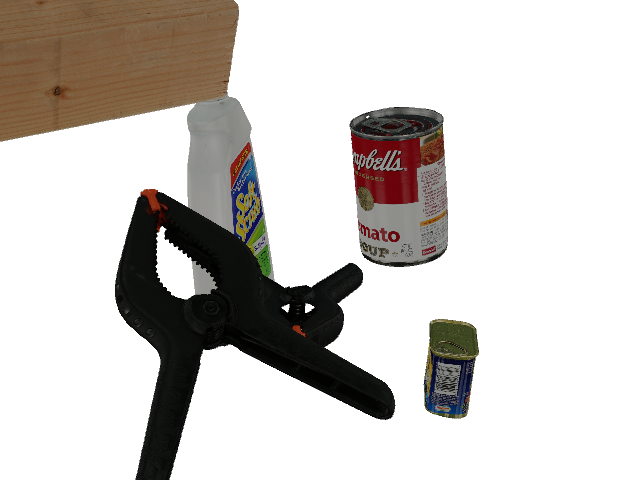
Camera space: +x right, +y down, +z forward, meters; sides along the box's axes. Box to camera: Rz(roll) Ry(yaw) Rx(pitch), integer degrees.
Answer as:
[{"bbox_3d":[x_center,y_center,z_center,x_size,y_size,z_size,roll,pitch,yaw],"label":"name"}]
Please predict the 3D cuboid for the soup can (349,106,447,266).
[{"bbox_3d":[0.059,-0.040,0.787,0.068,0.102,0.068,-5,24,2],"label":"soup can"}]

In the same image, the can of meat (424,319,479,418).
[{"bbox_3d":[0.155,0.153,1.279,0.057,0.084,0.102,7,19,3],"label":"can of meat"}]

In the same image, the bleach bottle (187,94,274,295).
[{"bbox_3d":[-0.103,-0.045,1.118,0.068,0.251,0.102,7,27,26],"label":"bleach bottle"}]

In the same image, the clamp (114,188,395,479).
[{"bbox_3d":[-0.058,0.052,0.663,0.164,0.210,0.036,-11,-32,-21],"label":"clamp"}]

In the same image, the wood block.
[{"bbox_3d":[-0.179,-0.155,0.848,0.205,0.091,0.090,-17,47,-33],"label":"wood block"}]

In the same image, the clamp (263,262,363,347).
[{"bbox_3d":[-0.029,0.058,0.946,0.120,0.039,0.171,-4,17,10],"label":"clamp"}]
